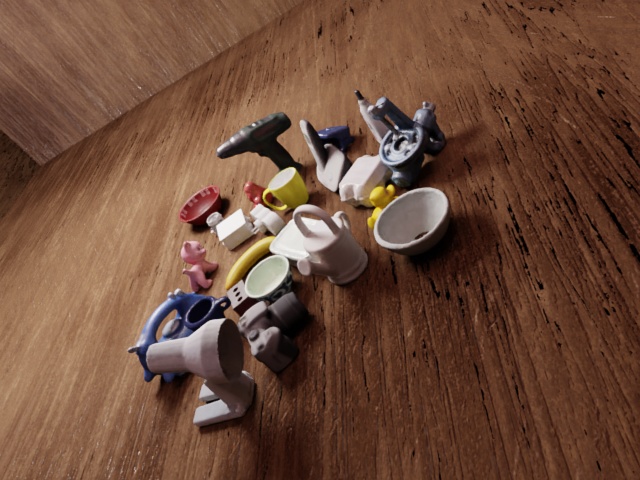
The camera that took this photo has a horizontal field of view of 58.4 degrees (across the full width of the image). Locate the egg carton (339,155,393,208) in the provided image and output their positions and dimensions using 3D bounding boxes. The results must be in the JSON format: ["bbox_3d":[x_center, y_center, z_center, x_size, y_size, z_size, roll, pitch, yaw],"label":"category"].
[{"bbox_3d":[0.116,-0.148,1.409,0.107,0.070,0.150,5,52,46],"label":"egg carton"}]

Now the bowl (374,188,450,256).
[{"bbox_3d":[0.200,-0.025,1.179,0.167,0.075,0.167,-25,36,20],"label":"bowl"}]

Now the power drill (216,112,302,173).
[{"bbox_3d":[-0.157,-0.252,1.662,0.230,0.209,0.075,-42,34,-6],"label":"power drill"}]

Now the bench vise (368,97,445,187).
[{"bbox_3d":[0.190,-0.263,1.339,0.121,0.220,0.207,-9,43,36],"label":"bench vise"}]

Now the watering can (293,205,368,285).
[{"bbox_3d":[0.013,0.004,1.210,0.100,0.195,0.173,-20,38,25],"label":"watering can"}]

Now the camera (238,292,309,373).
[{"bbox_3d":[-0.091,0.175,1.190,0.137,0.101,0.142,-39,33,-2],"label":"camera"}]

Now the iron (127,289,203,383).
[{"bbox_3d":[-0.347,0.204,1.357,0.118,0.142,0.258,-9,43,36],"label":"iron"}]

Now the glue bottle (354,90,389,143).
[{"bbox_3d":[0.136,-0.326,1.509,0.037,0.174,0.078,-39,34,-1],"label":"glue bottle"}]

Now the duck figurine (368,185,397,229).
[{"bbox_3d":[0.141,-0.077,1.286,0.105,0.086,0.077,-45,34,-10],"label":"duck figurine"}]

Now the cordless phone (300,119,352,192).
[{"bbox_3d":[0.010,-0.224,1.493,0.094,0.186,0.147,-41,34,-5],"label":"cordless phone"}]

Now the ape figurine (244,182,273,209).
[{"bbox_3d":[-0.185,-0.131,1.650,0.076,0.092,0.077,-32,34,9],"label":"ape figurine"}]

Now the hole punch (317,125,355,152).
[{"bbox_3d":[0.028,-0.297,1.650,0.108,0.091,0.101,6,53,47],"label":"hole punch"}]

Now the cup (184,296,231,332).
[{"bbox_3d":[-0.239,0.183,1.323,0.117,0.095,0.091,-32,34,9],"label":"cup"}]

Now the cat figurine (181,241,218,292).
[{"bbox_3d":[-0.340,0.058,1.546,0.067,0.118,0.128,-22,37,22],"label":"cat figurine"}]

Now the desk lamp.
[{"bbox_3d":[-0.216,0.256,1.107,0.203,0.214,0.118,-22,37,23],"label":"desk lamp"}]
